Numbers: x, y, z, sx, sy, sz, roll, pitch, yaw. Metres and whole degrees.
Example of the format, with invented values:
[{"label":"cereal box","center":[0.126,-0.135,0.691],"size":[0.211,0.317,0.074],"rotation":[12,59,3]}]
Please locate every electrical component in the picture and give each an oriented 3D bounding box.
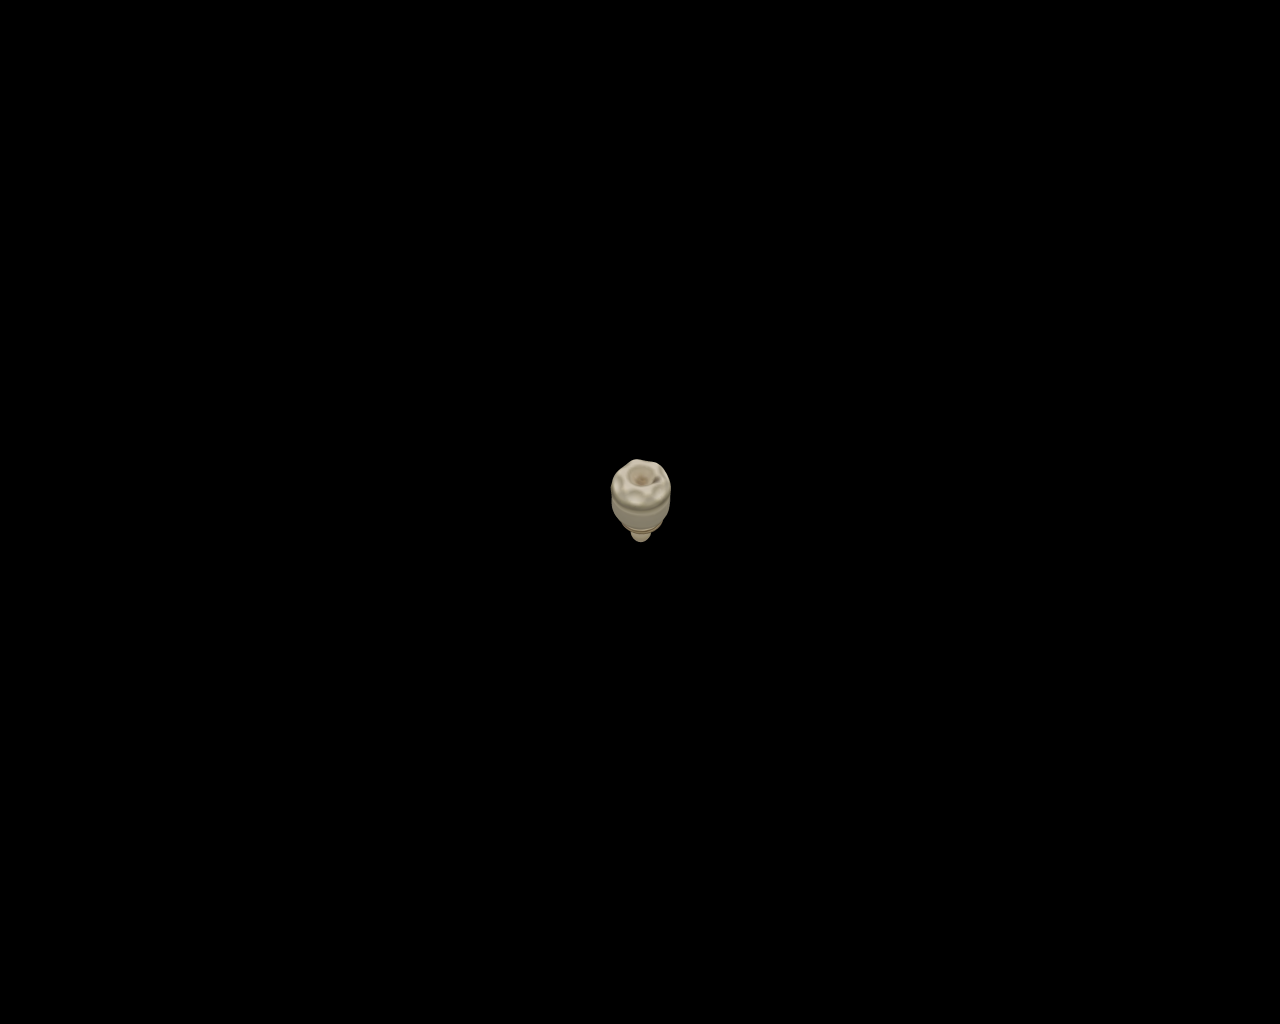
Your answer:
[{"label":"electrical component","center":[0.001,-0.003,0.650],"size":[0.035,0.035,0.061],"rotation":[0,-39,0]}]
